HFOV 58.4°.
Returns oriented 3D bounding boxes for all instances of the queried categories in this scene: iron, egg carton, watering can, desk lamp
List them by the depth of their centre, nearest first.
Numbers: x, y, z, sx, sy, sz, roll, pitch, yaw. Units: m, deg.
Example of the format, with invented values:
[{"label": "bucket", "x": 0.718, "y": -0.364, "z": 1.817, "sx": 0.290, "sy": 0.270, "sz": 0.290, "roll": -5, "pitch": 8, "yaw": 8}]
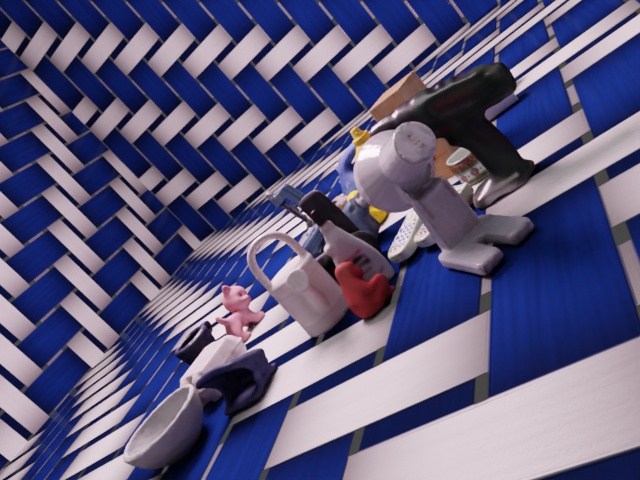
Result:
[{"label": "desk lamp", "x": 0.154, "y": -0.069, "z": 0.798, "sx": 0.118, "sy": 0.214, "sz": 0.203, "roll": -45, "pitch": 13, "yaw": -9}, {"label": "watering can", "x": -0.040, "y": 0.066, "z": 0.983, "sx": 0.101, "sy": 0.194, "sz": 0.172, "roll": -49, "pitch": 14, "yaw": -26}, {"label": "egg carton", "x": -0.213, "y": 0.261, "z": 1.152, "sx": 0.107, "sy": 0.069, "sz": 0.150, "roll": -31, "pitch": 17, "yaw": 41}, {"label": "iron", "x": 0.120, "y": -0.205, "z": 1.514, "sx": 0.257, "sy": 0.141, "sz": 0.119, "roll": -34, "pitch": 15, "yaw": 34}]

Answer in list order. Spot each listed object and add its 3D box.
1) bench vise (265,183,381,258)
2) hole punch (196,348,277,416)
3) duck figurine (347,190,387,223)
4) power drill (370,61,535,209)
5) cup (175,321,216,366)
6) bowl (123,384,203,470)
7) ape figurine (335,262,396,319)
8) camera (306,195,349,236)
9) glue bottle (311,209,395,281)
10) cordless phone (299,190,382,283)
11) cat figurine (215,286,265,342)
[{"label": "bench vise", "x": 0.006, "y": -0.053, "z": 1.181, "sx": 0.207, "sy": 0.220, "sz": 0.121, "roll": -40, "pitch": 13, "yaw": 11}, {"label": "hole punch", "x": -0.146, "y": 0.233, "z": 0.993, "sx": 0.108, "sy": 0.091, "sz": 0.101, "roll": -35, "pitch": 15, "yaw": 31}, {"label": "duck figurine", "x": 0.096, "y": -0.071, "z": 1.270, "sx": 0.077, "sy": 0.086, "sz": 0.104, "roll": -41, "pitch": 13, "yaw": 5}, {"label": "power drill", "x": 0.221, "y": -0.156, "z": 0.893, "sx": 0.229, "sy": 0.208, "sz": 0.076, "roll": -35, "pitch": 15, "yaw": 29}, {"label": "cup", "x": -0.253, "y": 0.243, "z": 1.274, "sx": 0.091, "sy": 0.095, "sz": 0.118, "roll": -34, "pitch": 15, "yaw": 33}, {"label": "bowl", "x": -0.262, "y": 0.344, "z": 1.016, "sx": 0.167, "sy": 0.075, "sz": 0.167, "roll": -40, "pitch": 13, "yaw": 12}, {"label": "ape figurine", "x": 0.061, "y": 0.071, "z": 0.897, "sx": 0.076, "sy": 0.092, "sz": 0.077, "roll": -48, "pitch": 14, "yaw": -23}, {"label": "camera", "x": 0.020, "y": -0.046, "z": 1.385, "sx": 0.143, "sy": 0.101, "sz": 0.136, "roll": -44, "pitch": 13, "yaw": -7}, {"label": "glue bottle", "x": 0.044, "y": 0.017, "z": 0.942, "sx": 0.078, "sy": 0.173, "sz": 0.037, "roll": -44, "pitch": 13, "yaw": -5}, {"label": "cordless phone", "x": 0.010, "y": 0.004, "z": 1.060, "sx": 0.147, "sy": 0.185, "sz": 0.094, "roll": -38, "pitch": 14, "yaw": 19}, {"label": "cat figurine", "x": -0.196, "y": 0.160, "z": 1.320, "sx": 0.067, "sy": 0.118, "sz": 0.128, "roll": -32, "pitch": 17, "yaw": 40}]
